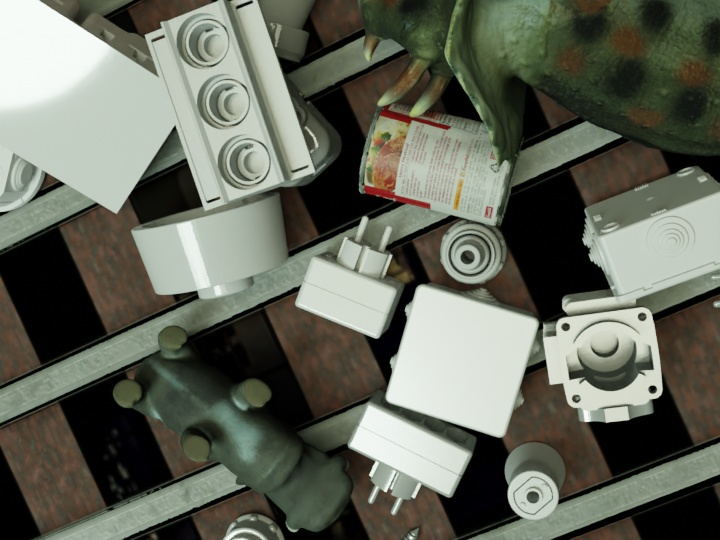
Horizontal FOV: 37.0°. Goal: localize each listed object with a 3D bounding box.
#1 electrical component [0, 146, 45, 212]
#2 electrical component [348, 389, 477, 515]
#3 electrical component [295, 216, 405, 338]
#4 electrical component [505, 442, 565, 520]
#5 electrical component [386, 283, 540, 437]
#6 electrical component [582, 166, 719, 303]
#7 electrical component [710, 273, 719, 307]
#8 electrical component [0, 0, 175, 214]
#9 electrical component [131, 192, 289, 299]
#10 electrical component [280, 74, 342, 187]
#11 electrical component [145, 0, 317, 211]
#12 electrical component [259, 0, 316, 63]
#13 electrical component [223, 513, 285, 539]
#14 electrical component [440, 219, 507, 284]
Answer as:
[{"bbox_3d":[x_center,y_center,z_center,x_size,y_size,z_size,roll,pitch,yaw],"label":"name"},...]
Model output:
[{"bbox_3d":[-0.286,-0.084,0.821,0.080,0.051,0.080,1,95,10],"label":"electrical component"},{"bbox_3d":[0.031,0.142,0.787,0.083,0.047,0.075,26,99,7],"label":"electrical component"},{"bbox_3d":[0.000,0.000,0.780,0.066,0.047,0.076,22,99,7],"label":"electrical component"},{"bbox_3d":[0.124,0.151,0.763,0.044,0.065,0.044,1,95,10],"label":"electrical component"},{"bbox_3d":[0.074,0.061,0.771,0.100,0.048,0.099,17,98,8],"label":"electrical component"},{"bbox_3d":[0.201,-0.027,0.717,0.100,0.099,0.048,-21,104,11],"label":"electrical component"},{"bbox_3d":[0.278,0.010,0.731,0.076,0.047,0.083,-7,94,11],"label":"electrical component"},{"bbox_3d":[-0.224,-0.140,0.768,0.186,0.060,0.105,32,111,-16],"label":"electrical component"},{"bbox_3d":[-0.103,-0.013,0.769,0.108,0.108,0.060,-12,99,11],"label":"electrical component"},{"bbox_3d":[-0.063,-0.107,0.775,0.054,0.059,0.095,-42,87,11],"label":"electrical component"},{"bbox_3d":[-0.082,-0.110,0.714,0.079,0.063,0.121,-18,92,11],"label":"electrical component"},{"bbox_3d":[-0.056,-0.181,0.774,0.045,0.045,0.055,15,98,8],"label":"electrical component"},{"bbox_3d":[-0.085,0.214,0.807,0.048,0.062,0.048,1,96,10],"label":"electrical component"},{"bbox_3d":[0.078,-0.011,0.757,0.048,0.062,0.048,1,95,10],"label":"electrical component"}]
